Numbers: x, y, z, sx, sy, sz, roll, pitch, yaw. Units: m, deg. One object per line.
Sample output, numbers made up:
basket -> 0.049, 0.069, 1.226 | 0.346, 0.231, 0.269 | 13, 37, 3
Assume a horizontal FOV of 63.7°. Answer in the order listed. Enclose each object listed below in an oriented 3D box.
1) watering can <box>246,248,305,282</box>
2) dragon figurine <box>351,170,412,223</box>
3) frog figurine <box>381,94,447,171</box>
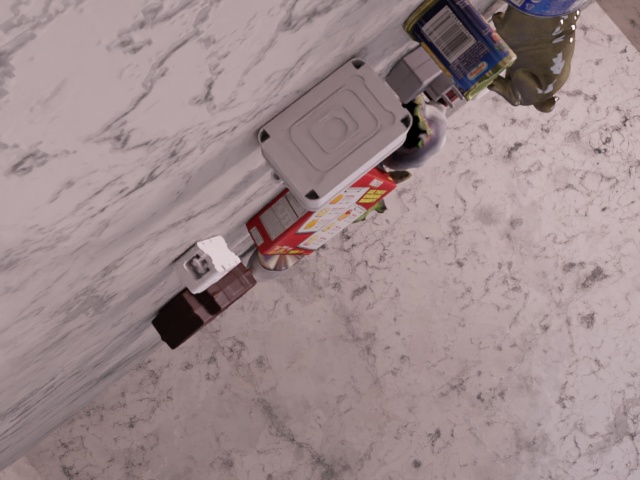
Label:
watering can -> -0.089, 0.019, 1.390 | 0.352, 0.104, 0.221 | -38, 179, -28
dragon figurine -> 0.003, -0.055, 1.099 | 0.245, 0.122, 0.406 | -28, -179, -24
frog figurine -> 0.163, -0.182, 0.897 | 0.136, 0.123, 0.160 | -59, 162, 14
